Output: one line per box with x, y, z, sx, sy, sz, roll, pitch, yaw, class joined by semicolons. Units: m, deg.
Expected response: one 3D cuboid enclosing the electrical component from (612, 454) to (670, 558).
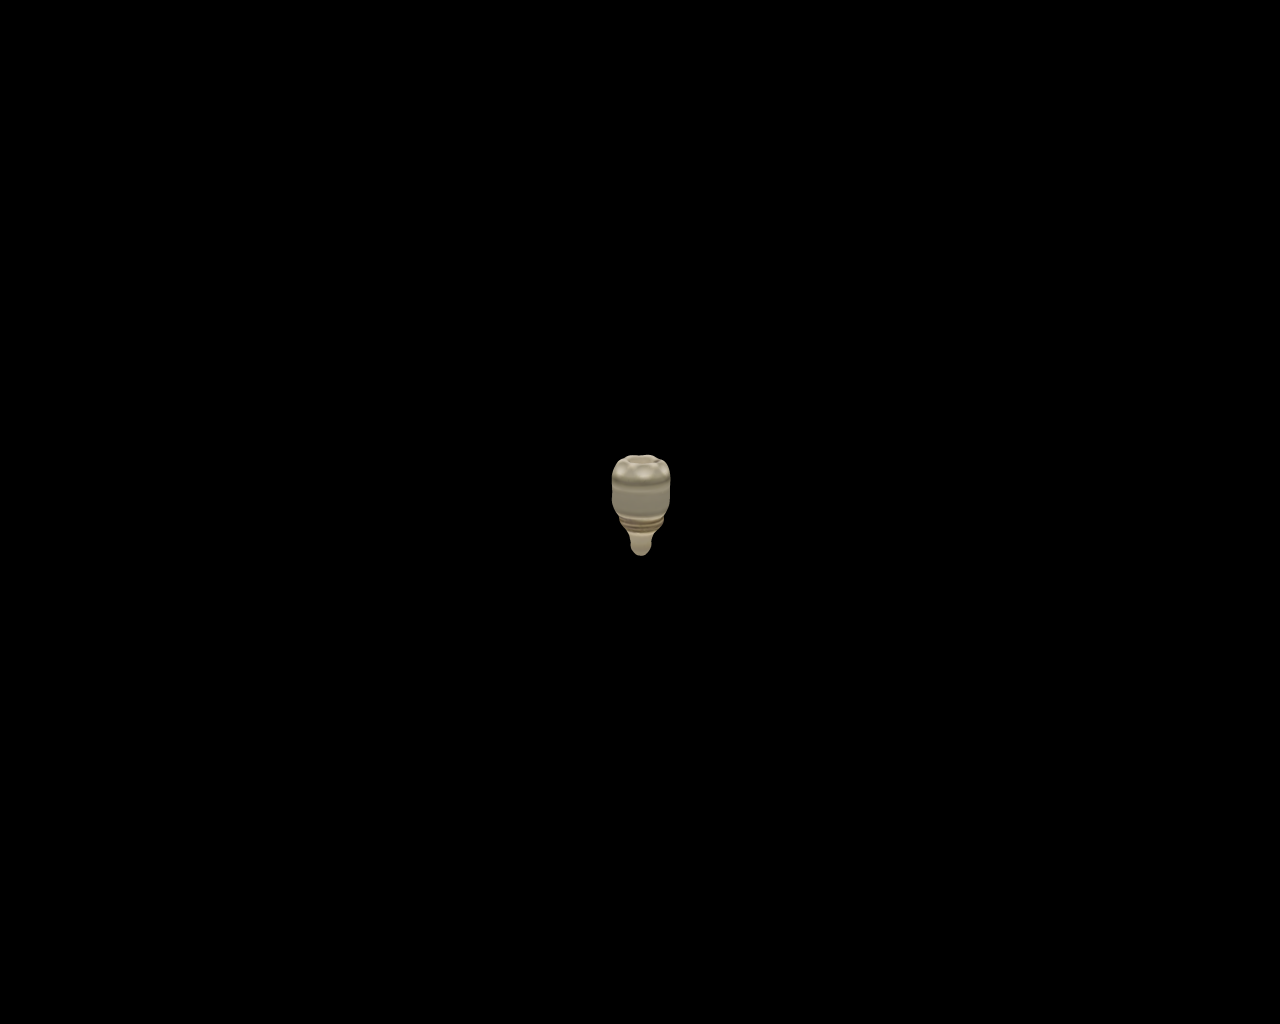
0.001;-0.003;0.650;0.035;0.061;0.035;0;16;0;electrical component
